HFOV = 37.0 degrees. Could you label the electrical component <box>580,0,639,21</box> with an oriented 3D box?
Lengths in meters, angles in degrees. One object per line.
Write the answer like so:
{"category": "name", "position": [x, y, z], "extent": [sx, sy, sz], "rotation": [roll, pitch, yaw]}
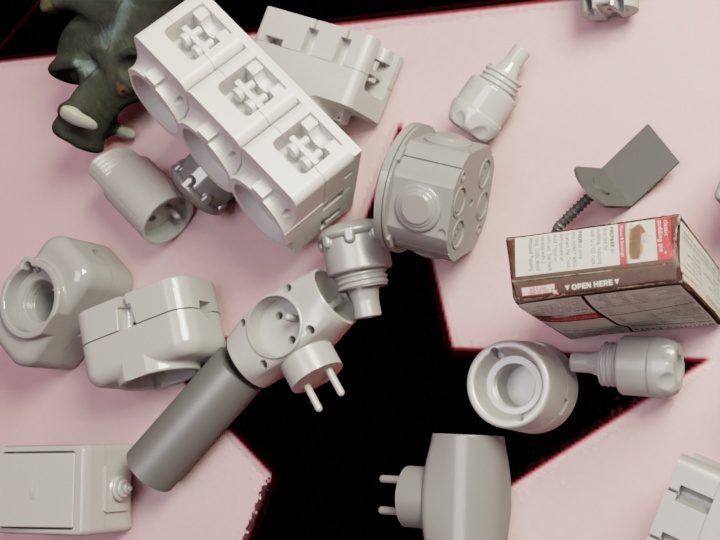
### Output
{"category": "electrical component", "position": [0.148, -0.176, 0.641], "extent": [0.040, 0.040, 0.046], "rotation": [-3, 87, 27]}

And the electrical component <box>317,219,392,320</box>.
{"category": "electrical component", "position": [0.000, 0.000, 0.688], "extent": [0.048, 0.048, 0.062], "rotation": [-13, 83, 25]}

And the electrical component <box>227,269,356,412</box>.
{"category": "electrical component", "position": [-0.037, 0.053, 0.698], "extent": [0.077, 0.044, 0.079], "rotation": [-37, 68, 18]}

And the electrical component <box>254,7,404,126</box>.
{"category": "electrical component", "position": [-0.026, -0.132, 0.718], "extent": [0.089, 0.050, 0.055], "rotation": [22, 93, 28]}

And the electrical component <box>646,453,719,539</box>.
{"category": "electrical component", "position": [0.183, 0.149, 0.564], "extent": [0.056, 0.050, 0.089], "rotation": [22, 92, 29]}

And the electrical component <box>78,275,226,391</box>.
{"category": "electrical component", "position": [-0.144, 0.048, 0.749], "extent": [0.095, 0.054, 0.059], "rotation": [-21, 73, 23]}

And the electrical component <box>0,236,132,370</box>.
{"category": "electrical component", "position": [-0.222, 0.025, 0.790], "extent": [0.054, 0.059, 0.095], "rotation": [44, 102, 26]}

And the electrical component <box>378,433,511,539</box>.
{"category": "electrical component", "position": [0.047, 0.136, 0.641], "extent": [0.079, 0.043, 0.077], "rotation": [-2, 80, 27]}

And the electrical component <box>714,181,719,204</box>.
{"category": "electrical component", "position": [0.231, -0.022, 0.568], "extent": [0.083, 0.047, 0.075], "rotation": [21, 92, 28]}

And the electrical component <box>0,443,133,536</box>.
{"category": "electrical component", "position": [-0.206, 0.154, 0.760], "extent": [0.096, 0.061, 0.061], "rotation": [-6, 80, 27]}

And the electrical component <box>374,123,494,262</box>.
{"category": "electrical component", "position": [0.045, -0.046, 0.652], "extent": [0.051, 0.080, 0.080], "rotation": [16, 90, 23]}

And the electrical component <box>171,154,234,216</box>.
{"category": "electrical component", "position": [-0.097, -0.072, 0.750], "extent": [0.062, 0.048, 0.048], "rotation": [-44, 65, 6]}

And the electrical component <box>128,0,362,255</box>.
{"category": "electrical component", "position": [-0.075, -0.090, 0.687], "extent": [0.062, 0.089, 0.150], "rotation": [-40, 78, -16]}

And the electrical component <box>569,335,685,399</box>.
{"category": "electrical component", "position": [0.149, 0.054, 0.606], "extent": [0.061, 0.035, 0.035], "rotation": [1, 83, 30]}

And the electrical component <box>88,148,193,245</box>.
{"category": "electrical component", "position": [-0.162, -0.060, 0.781], "extent": [0.081, 0.043, 0.043], "rotation": [43, 102, 26]}

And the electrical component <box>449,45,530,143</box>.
{"category": "electrical component", "position": [0.083, -0.111, 0.667], "extent": [0.035, 0.035, 0.061], "rotation": [38, 98, 27]}

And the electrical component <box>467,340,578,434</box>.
{"category": "electrical component", "position": [0.094, 0.067, 0.626], "extent": [0.055, 0.047, 0.055], "rotation": [-4, 80, 27]}
